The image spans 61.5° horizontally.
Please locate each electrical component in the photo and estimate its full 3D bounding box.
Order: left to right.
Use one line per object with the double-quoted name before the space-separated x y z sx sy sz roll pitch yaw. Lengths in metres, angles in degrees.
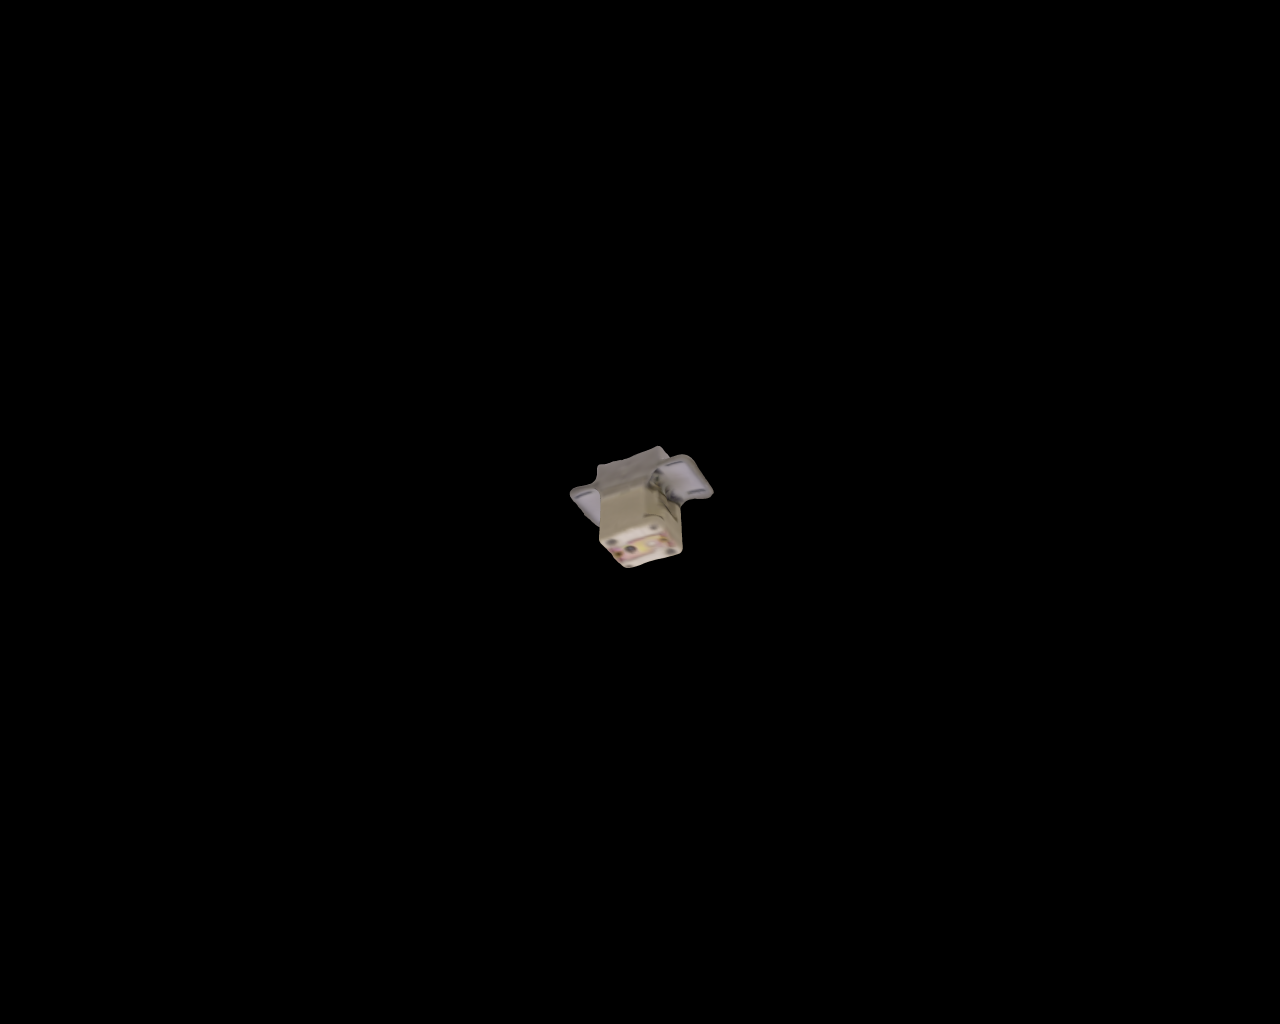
"electrical component" 0.001 -0.003 0.650 0.081 0.064 0.042 -17 -40 22
